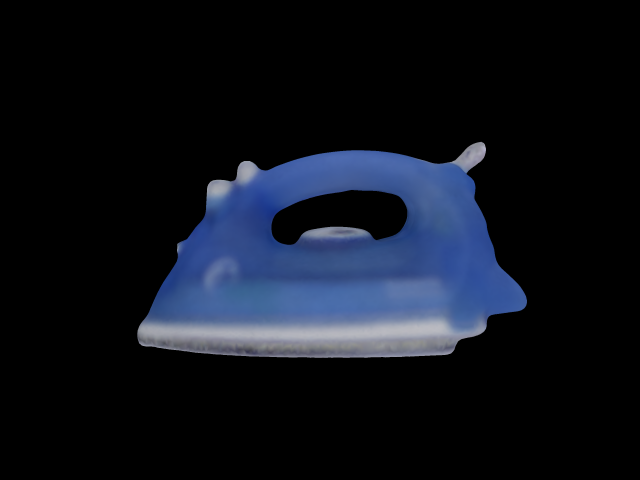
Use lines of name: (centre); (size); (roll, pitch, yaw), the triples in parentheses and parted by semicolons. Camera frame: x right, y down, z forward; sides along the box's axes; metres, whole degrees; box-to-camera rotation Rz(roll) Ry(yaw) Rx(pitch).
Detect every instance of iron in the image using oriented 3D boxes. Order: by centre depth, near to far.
iron: (0.004, 0.001, 0.400); (0.258, 0.141, 0.118); (0, 4, -7)
